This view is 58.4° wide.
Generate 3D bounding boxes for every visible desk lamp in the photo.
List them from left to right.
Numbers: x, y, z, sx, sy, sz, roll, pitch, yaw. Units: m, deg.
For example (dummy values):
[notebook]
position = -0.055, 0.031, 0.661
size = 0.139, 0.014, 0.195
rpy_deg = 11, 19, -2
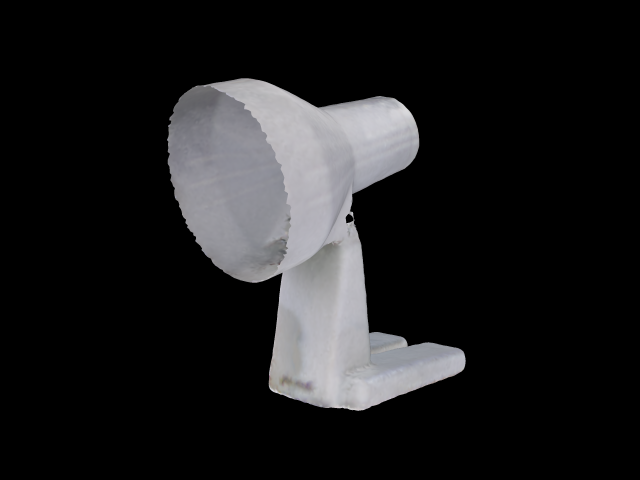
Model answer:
[desk lamp]
position = 0.004, 0.001, 0.400
size = 0.204, 0.213, 0.117
rpy_deg = -4, 6, -43
